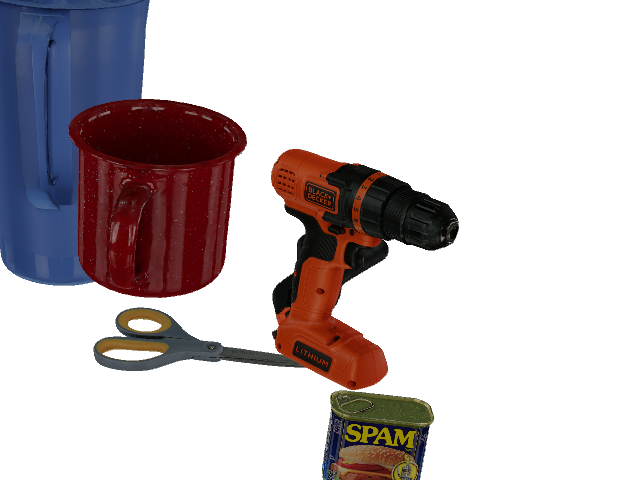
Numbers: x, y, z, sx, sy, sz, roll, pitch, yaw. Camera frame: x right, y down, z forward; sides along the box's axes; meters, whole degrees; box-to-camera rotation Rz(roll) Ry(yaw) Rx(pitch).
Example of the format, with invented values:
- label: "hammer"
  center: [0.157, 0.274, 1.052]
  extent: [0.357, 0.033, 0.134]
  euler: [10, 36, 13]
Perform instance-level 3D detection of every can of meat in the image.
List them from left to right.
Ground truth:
- label: "can of meat"
  center: [0.054, 0.202, 1.057]
  extent: [0.102, 0.084, 0.057]
  euler: [7, 16, -4]

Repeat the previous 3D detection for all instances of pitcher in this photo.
- label: "pitcher"
  center: [-0.209, -0.086, 0.858]
  extent: [0.145, 0.243, 0.148]
  euler: [25, 31, 37]

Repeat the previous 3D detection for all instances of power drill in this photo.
- label: "power drill"
  center: [0.029, 0.028, 0.908]
  extent: [0.185, 0.188, 0.057]
  euler: [24, 27, 38]

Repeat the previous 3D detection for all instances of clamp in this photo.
- label: "clamp"
  center: [0.006, 0.045, 1.231]
  extent: [0.120, 0.039, 0.171]
  euler: [-7, 35, 27]

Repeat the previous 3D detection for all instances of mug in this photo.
- label: "mug"
  center: [-0.090, -0.017, 0.568]
  extent: [0.093, 0.081, 0.117]
  euler: [8, 28, 0]

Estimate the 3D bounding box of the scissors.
- label: "scissors"
  center: [-0.112, 0.094, 1.010]
  extent: [0.201, 0.016, 0.096]
  euler: [-1, 32, -10]
